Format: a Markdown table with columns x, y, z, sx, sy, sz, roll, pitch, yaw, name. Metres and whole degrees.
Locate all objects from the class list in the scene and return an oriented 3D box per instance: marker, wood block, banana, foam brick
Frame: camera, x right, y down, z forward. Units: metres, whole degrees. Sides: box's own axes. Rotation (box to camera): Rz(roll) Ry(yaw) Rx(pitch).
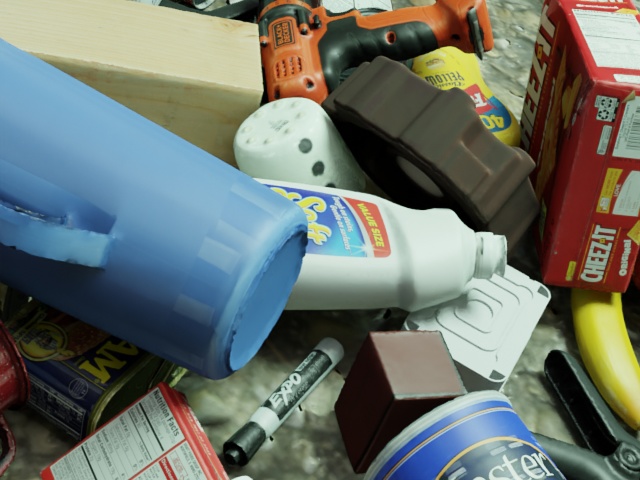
| x | y | z | sx | sy | sz | roll | pitch | yaw | name |
| --- | --- | --- | --- | --- | --- | --- | --- | --- | --- |
| -0.022 | 0.102 | 0.677 | 0.020 | 0.020 | 0.120 | 33 | 43 | 14 | marker |
| -0.155 | -0.122 | 0.810 | 0.206 | 0.090 | 0.091 | 8 | 43 | -14 | wood block |
| 0.222 | 0.056 | 0.806 | 0.069 | 0.037 | 0.197 | 20 | 41 | 2 | banana |
| 0.049 | 0.101 | 0.663 | 0.052 | 0.078 | 0.051 | 1 | 44 | -23 | foam brick |

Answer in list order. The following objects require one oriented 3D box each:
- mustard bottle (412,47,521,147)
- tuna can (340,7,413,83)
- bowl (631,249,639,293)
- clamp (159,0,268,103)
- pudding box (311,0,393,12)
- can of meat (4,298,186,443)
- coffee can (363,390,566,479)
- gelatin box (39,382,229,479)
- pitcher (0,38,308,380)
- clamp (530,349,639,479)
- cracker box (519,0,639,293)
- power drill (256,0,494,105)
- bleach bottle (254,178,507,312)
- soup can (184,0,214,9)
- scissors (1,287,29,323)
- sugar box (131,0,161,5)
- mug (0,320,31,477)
| x | y | z | sx | sy | sz | roll | pitch | yaw | name |
| --- | --- | --- | --- | --- | --- | --- | --- | --- | --- |
| 0.116 | -0.097 | 0.911 | 0.096 | 0.058 | 0.192 | -11 | 50 | -16 | mustard bottle |
| 0.036 | -0.157 | 0.919 | 0.086 | 0.033 | 0.086 | -12 | 56 | 17 | tuna can |
| 0.285 | 0.018 | 0.833 | 0.162 | 0.055 | 0.162 | 30 | 40 | -29 | bowl |
| -0.101 | -0.163 | 0.914 | 0.209 | 0.036 | 0.164 | -3 | 49 | -24 | clamp |
| 0.026 | -0.216 | 1.003 | 0.090 | 0.039 | 0.113 | 23 | 39 | -24 | pudding box |
| -0.136 | 0.068 | 0.642 | 0.084 | 0.057 | 0.101 | 30 | 42 | 15 | can of meat |
| 0.101 | 0.170 | 0.590 | 0.102 | 0.103 | 0.140 | -12 | 51 | -31 | coffee can |
| -0.097 | 0.132 | 0.573 | 0.089 | 0.030 | 0.073 | -36 | 57 | 3 | gelatin box |
| -0.137 | -0.018 | 0.596 | 0.243 | 0.145 | 0.149 | 26 | 56 | 12 | pitcher |
| 0.182 | 0.151 | 0.689 | 0.120 | 0.039 | 0.172 | -26 | 59 | -38 | clamp |
| 0.205 | -0.086 | 0.825 | 0.072 | 0.164 | 0.213 | 6 | 31 | -1 | cracker box |
| 0.039 | -0.184 | 0.874 | 0.188 | 0.057 | 0.184 | -16 | 48 | 9 | power drill |
| -0.005 | 0.001 | 0.708 | 0.251 | 0.068 | 0.102 | 2 | 43 | 3 | bleach bottle |
| -0.139 | -0.266 | 0.984 | 0.102 | 0.069 | 0.068 | 30 | 42 | 11 | soup can |
| -0.212 | -0.005 | 0.720 | 0.096 | 0.016 | 0.201 | 19 | 41 | 1 | scissors |
| -0.221 | -0.217 | 0.884 | 0.176 | 0.048 | 0.093 | 9 | 32 | 4 | sugar box |
| -0.213 | 0.087 | 0.579 | 0.081 | 0.093 | 0.117 | -38 | 103 | -38 | mug |
